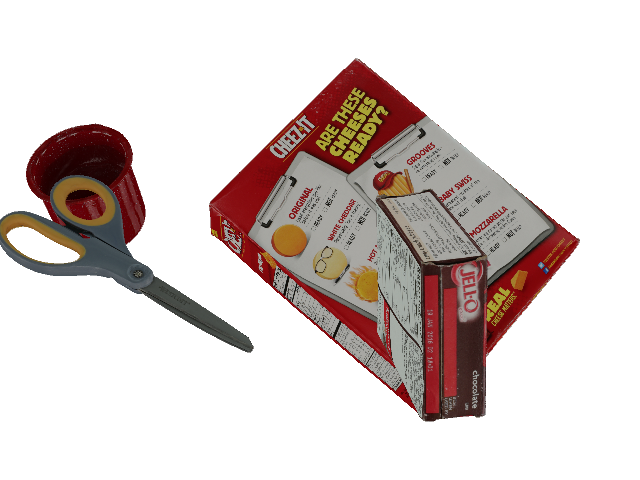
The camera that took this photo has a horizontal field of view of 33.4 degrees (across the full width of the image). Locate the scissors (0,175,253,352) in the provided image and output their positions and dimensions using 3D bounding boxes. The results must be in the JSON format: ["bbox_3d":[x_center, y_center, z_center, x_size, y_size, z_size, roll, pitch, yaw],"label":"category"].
[{"bbox_3d":[-0.127,0.010,0.751,0.202,0.096,0.016,18,-37,6],"label":"scissors"}]

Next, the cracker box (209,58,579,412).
[{"bbox_3d":[0.051,-0.002,0.776,0.214,0.164,0.072,40,-20,9],"label":"cracker box"}]

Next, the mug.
[{"bbox_3d":[-0.203,-0.051,0.954,0.093,0.117,0.081,-5,-39,4],"label":"mug"}]

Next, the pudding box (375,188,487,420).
[{"bbox_3d":[0.058,0.031,0.578,0.039,0.090,0.113,-5,21,-9],"label":"pudding box"}]
